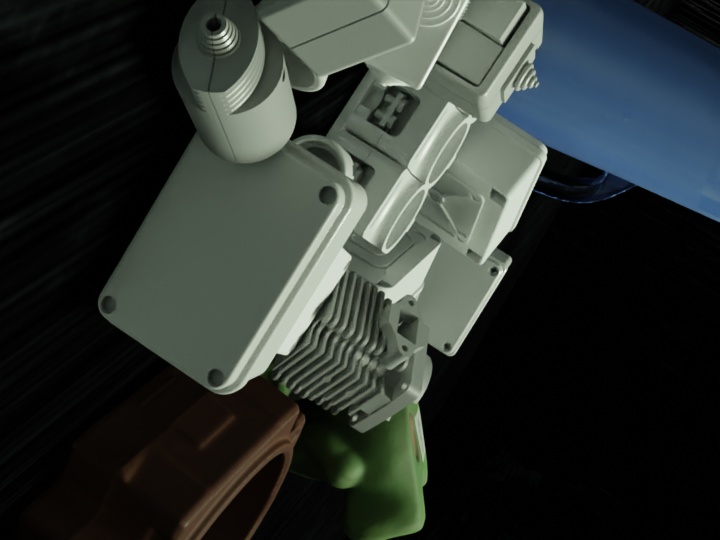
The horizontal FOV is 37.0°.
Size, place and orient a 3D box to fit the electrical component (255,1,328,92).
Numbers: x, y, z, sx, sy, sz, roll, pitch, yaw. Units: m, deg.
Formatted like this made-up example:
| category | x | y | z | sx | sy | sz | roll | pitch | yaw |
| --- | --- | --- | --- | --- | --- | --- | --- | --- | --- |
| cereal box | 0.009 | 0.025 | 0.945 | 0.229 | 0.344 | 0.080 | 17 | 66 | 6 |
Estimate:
| category | x | y | z | sx | sy | sz | roll | pitch | yaw |
| --- | --- | --- | --- | --- | --- | --- | --- | --- | --- |
| electrical component | -0.018 | -0.115 | 0.460 | 0.065 | 0.044 | 0.044 | -59 | 170 | -15 |

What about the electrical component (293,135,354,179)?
| category | x | y | z | sx | sy | sz | roll | pitch | yaw |
| --- | --- | --- | --- | --- | --- | --- | --- | --- | --- |
| electrical component | -0.023 | -0.056 | 0.614 | 0.040 | 0.040 | 0.046 | -58 | 175 | 8 |

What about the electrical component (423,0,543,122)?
| category | x | y | z | sx | sy | sz | roll | pitch | yaw |
| --- | --- | --- | --- | --- | --- | --- | --- | --- | --- |
| electrical component | 0.059 | -0.131 | 0.605 | 0.061 | 0.096 | 0.061 | -56 | 169 | -1 |

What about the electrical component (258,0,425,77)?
| category | x | y | z | sx | sy | sz | roll | pitch | yaw |
| --- | --- | --- | --- | --- | --- | --- | --- | --- | --- |
| electrical component | -0.012 | -0.130 | 0.393 | 0.047 | 0.076 | 0.083 | -13 | -129 | 38 |

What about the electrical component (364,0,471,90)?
| category | x | y | z | sx | sy | sz | roll | pitch | yaw |
| --- | --- | --- | --- | --- | --- | --- | --- | --- | --- |
| electrical component | 0.030 | -0.140 | 0.523 | 0.099 | 0.048 | 0.099 | -61 | -176 | 19 |

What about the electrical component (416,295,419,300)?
| category | x | y | z | sx | sy | sz | roll | pitch | yaw |
| --- | --- | --- | --- | --- | --- | --- | --- | --- | --- |
| electrical component | 0.009 | 0.038 | 0.981 | 0.078 | 0.057 | 0.113 | -52 | 168 | -24 |

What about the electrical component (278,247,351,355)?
| category | x | y | z | sx | sy | sz | roll | pitch | yaw |
| --- | --- | --- | --- | --- | --- | --- | --- | --- | --- |
| electrical component | -0.053 | 0.000 | 0.593 | 0.078 | 0.057 | 0.113 | -56 | 169 | -2 |

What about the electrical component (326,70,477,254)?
| category | x | y | z | sx | sy | sz | roll | pitch | yaw |
| --- | --- | --- | --- | --- | --- | --- | --- | --- | --- |
| electrical component | 0.031 | -0.091 | 0.690 | 0.150 | 0.062 | 0.089 | -57 | 169 | 1 |

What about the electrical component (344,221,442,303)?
| category | x | y | z | sx | sy | sz | roll | pitch | yaw |
| --- | --- | --- | --- | --- | --- | --- | --- | --- | --- |
| electrical component | 0.000 | 0.000 | 0.776 | 0.113 | 0.078 | 0.057 | -40 | 157 | -57 |

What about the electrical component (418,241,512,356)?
| category | x | y | z | sx | sy | sz | roll | pitch | yaw |
| --- | --- | --- | --- | --- | --- | --- | --- | --- | --- |
| electrical component | 0.075 | 0.009 | 1.054 | 0.108 | 0.109 | 0.056 | -60 | 171 | 18 |

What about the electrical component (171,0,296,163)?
| category | x | y | z | sx | sy | sz | roll | pitch | yaw |
| --- | --- | --- | --- | --- | --- | --- | --- | --- | --- |
| electrical component | -0.050 | -0.076 | 0.419 | 0.043 | 0.043 | 0.081 | -55 | 169 | -11 |

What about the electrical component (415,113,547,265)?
| category | x | y | z | sx | sy | sz | roll | pitch | yaw |
| --- | --- | --- | --- | --- | --- | --- | --- | --- | --- |
| electrical component | 0.071 | -0.073 | 0.796 | 0.056 | 0.109 | 0.108 | -49 | 167 | -24 |

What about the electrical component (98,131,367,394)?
| category | x | y | z | sx | sy | sz | roll | pitch | yaw |
| --- | --- | --- | --- | --- | --- | --- | --- | --- | --- |
| electrical component | -0.057 | -0.009 | 0.492 | 0.113 | 0.078 | 0.057 | -58 | 172 | 7 |

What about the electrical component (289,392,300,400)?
| category | x | y | z | sx | sy | sz | roll | pitch | yaw |
| --- | --- | --- | --- | --- | --- | --- | --- | --- | --- |
| electrical component | -0.052 | 0.087 | 0.870 | 0.080 | 0.051 | 0.080 | -54 | 169 | -15 |
